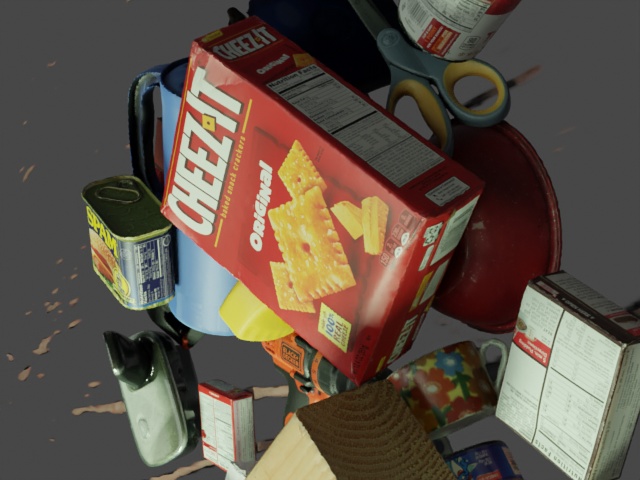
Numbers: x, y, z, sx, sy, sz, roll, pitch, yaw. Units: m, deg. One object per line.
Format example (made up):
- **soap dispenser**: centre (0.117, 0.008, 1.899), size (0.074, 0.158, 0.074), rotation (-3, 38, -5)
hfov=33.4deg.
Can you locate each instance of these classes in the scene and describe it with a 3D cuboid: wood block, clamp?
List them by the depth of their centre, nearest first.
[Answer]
- **wood block**: centre (-0.005, 0.200, 0.759), size (0.091, 0.090, 0.206), rotation (56, 135, 24)
- **clamp**: centre (-0.145, 0.056, 1.131), size (0.120, 0.039, 0.171), rotation (8, 143, 26)

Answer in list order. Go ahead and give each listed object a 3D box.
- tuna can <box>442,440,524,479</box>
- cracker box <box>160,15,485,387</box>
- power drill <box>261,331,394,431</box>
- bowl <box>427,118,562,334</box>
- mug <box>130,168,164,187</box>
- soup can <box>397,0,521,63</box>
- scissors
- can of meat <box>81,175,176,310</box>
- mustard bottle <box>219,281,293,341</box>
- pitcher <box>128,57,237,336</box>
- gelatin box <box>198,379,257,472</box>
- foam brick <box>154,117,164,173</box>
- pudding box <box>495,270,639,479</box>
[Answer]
- **tuna can**: centre (0.102, 0.177, 0.767), size (0.086, 0.086, 0.034), rotation (-55, 51, 48)
- **cracker box**: centre (-0.010, -0.027, 0.742), size (0.214, 0.072, 0.164), rotation (39, 135, 22)
- **power drill**: centre (0.007, 0.170, 0.945), size (0.185, 0.057, 0.188), rotation (26, 118, 54)
- **bowl**: centre (0.095, -0.008, 0.758), size (0.162, 0.055, 0.162), rotation (21, 116, 54)
- **mug**: centre (-0.149, -0.051, 1.116), size (0.082, 0.093, 0.117), rotation (-23, 43, 53)
- **soup can**: centre (0.101, -0.172, 0.692), size (0.102, 0.068, 0.068), rotation (-53, 55, 50)
- **scissors**: centre (0.071, -0.140, 0.758), size (0.016, 0.096, 0.202), rotation (57, -162, -61)
- **can of meat**: centre (-0.170, 0.003, 0.959), size (0.102, 0.057, 0.084), rotation (43, 142, 44)
- **mustard bottle**: centre (-0.005, 0.001, 0.875), size (0.058, 0.096, 0.192), rotation (50, 128, 21)
- **pitcher**: centre (-0.091, -0.042, 0.971), size (0.149, 0.144, 0.243), rotation (-126, 37, -53)
- **gelatin box**: centre (-0.098, 0.201, 1.144), size (0.073, 0.030, 0.089), rotation (11, 108, 55)
- **foam brick**: centre (-0.116, -0.091, 1.050), size (0.053, 0.078, 0.051), rotation (37, 127, 46)
- **pudding box**: centre (0.164, 0.090, 0.691), size (0.090, 0.039, 0.113), rotation (38, 130, 46)
